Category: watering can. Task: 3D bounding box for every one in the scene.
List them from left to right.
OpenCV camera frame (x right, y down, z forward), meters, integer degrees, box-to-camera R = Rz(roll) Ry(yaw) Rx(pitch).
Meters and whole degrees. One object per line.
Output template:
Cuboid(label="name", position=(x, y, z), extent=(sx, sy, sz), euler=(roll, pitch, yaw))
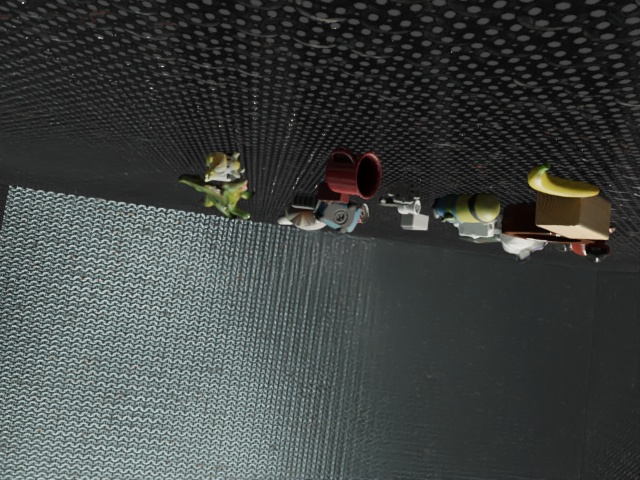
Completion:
Cuboid(label="watering can", position=(0.006, -0.096, 1.911), extent=(0.347, 0.104, 0.223), euler=(-6, 174, 6))

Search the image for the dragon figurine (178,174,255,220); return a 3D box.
Cuboid(label="dragon figurine", position=(-0.366, -0.168, 1.737), extent=(0.410, 0.124, 0.239), euler=(2, 157, 42))

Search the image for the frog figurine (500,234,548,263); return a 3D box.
Cuboid(label="frog figurine", position=(0.610, -0.029, 1.559), extent=(0.136, 0.126, 0.156), euler=(-25, 128, 14))
